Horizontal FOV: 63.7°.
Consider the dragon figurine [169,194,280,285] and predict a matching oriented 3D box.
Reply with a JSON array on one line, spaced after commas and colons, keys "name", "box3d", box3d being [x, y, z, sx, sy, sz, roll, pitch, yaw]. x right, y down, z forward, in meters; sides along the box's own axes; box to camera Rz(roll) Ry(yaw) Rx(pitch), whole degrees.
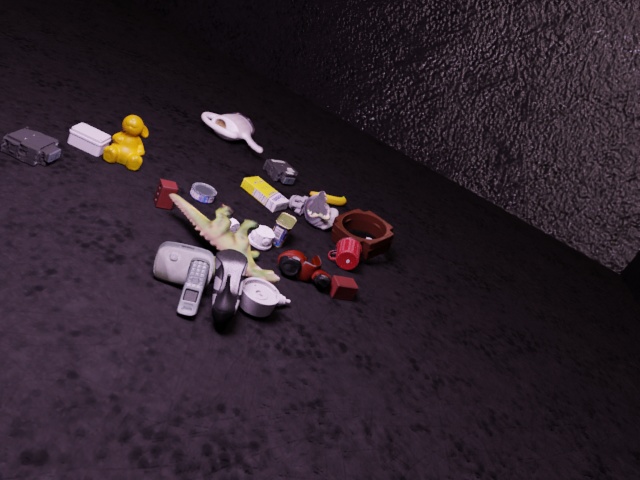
[{"name": "dragon figurine", "box3d": [-0.295, 0.018, 1.462, 0.410, 0.120, 0.248, 26, 33, -1]}]

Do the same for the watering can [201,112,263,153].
[{"name": "watering can", "box3d": [-0.368, -0.487, 2.319, 0.349, 0.102, 0.227, 31, 25, 10]}]

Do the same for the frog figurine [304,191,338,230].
[{"name": "frog figurine", "box3d": [0.006, -0.100, 1.993, 0.123, 0.139, 0.157, -31, -22, 0]}]
